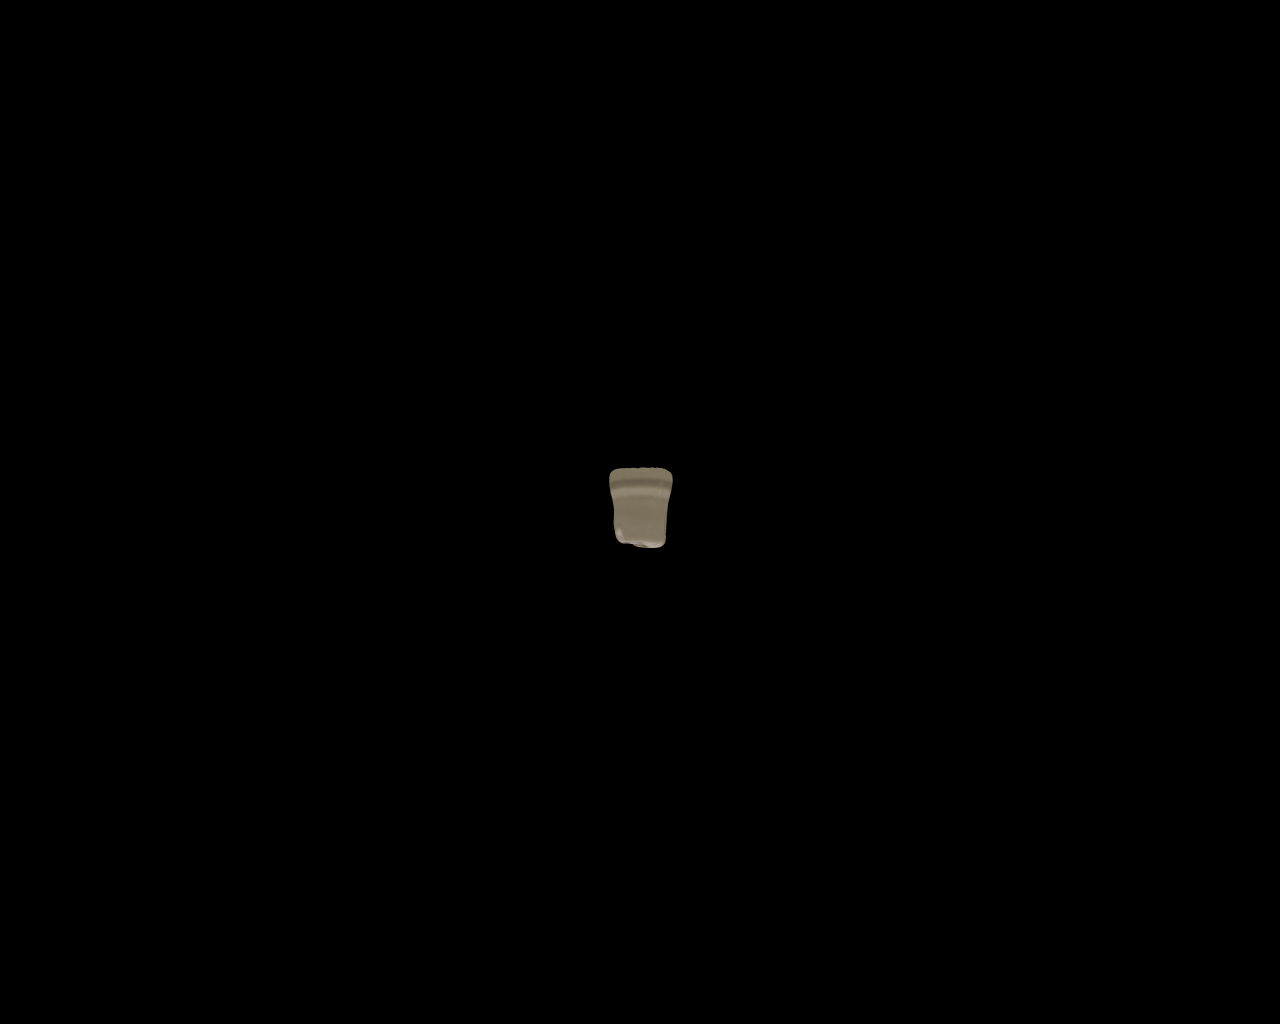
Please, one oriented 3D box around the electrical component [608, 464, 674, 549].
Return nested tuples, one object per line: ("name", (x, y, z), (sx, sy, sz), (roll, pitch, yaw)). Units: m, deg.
("electrical component", (0.001, -0.003, 0.650), (0.040, 0.046, 0.040), (0, -9, 0))
